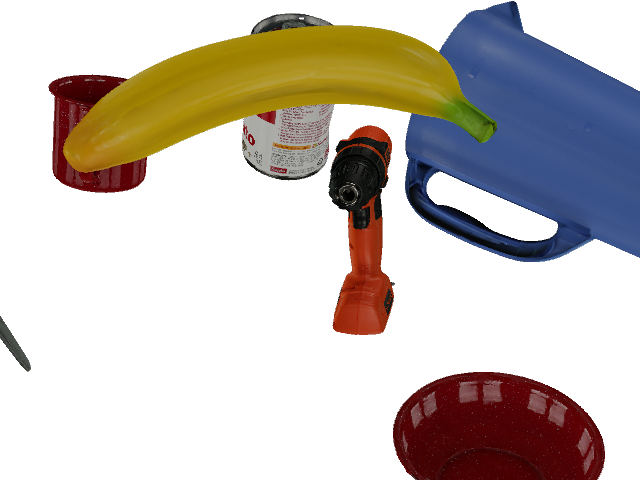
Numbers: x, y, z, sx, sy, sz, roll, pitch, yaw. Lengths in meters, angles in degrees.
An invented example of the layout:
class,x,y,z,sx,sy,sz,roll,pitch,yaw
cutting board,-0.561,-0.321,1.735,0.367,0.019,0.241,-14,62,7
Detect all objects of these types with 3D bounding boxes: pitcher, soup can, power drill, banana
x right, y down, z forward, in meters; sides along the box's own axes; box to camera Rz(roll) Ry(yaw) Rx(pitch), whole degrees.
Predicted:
class,x,y,z,sx,sy,sz,roll,pitch,yaw
pitcher,0.192,-0.064,0.832,0.243,0.149,0.144,29,45,17
soup can,-0.021,-0.103,0.773,0.068,0.068,0.102,5,-45,-5
power drill,0.041,-0.007,1.042,0.057,0.188,0.184,4,20,10
banana,-0.020,-0.070,0.494,0.197,0.037,0.069,-7,44,-10

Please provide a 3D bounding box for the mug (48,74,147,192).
class,x,y,z,sx,sy,sz,roll,pitch,yaw
mug,-0.191,-0.088,0.921,0.093,0.081,0.117,6,23,-6

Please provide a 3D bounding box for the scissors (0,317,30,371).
class,x,y,z,sx,sy,sz,roll,pitch,yaw
scissors,-0.345,0.034,1.075,0.016,0.201,0.096,-26,27,22

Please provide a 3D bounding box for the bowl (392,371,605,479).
class,x,y,z,sx,sy,sz,roll,pitch,yaw
bowl,0.137,0.173,0.835,0.162,0.055,0.162,0,32,0
